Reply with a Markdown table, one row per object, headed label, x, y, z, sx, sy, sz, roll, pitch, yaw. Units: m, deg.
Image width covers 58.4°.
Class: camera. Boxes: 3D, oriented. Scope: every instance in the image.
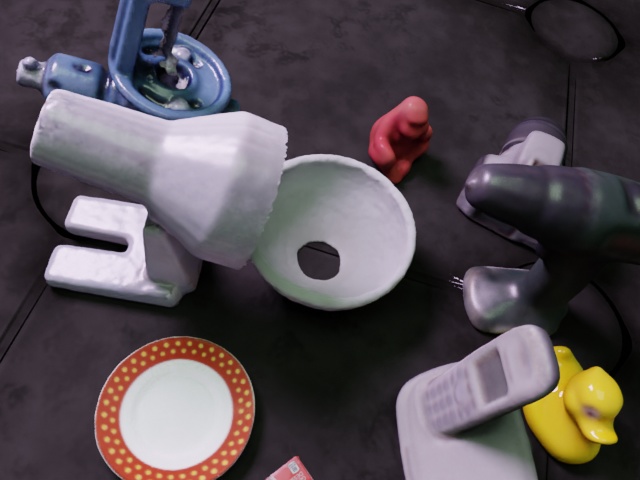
| label | x | y | z | sx | sy | sz | roll | pitch | yaw |
| --- | --- | --- | --- | --- | --- | --- | --- | --- | --- |
| camera | 0.246 | -0.072 | 0.633 | 0.143 | 0.101 | 0.137 | 28 | 59 | 7 |

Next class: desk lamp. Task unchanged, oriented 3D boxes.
| label | x | y | z | sx | sy | sz | roll | pitch | yaw |
| --- | --- | --- | --- | --- | --- | --- | --- | --- | --- |
| desk lamp | -0.136 | -0.028 | 0.473 | 0.203 | 0.213 | 0.118 | 9 | 59 | -5 |

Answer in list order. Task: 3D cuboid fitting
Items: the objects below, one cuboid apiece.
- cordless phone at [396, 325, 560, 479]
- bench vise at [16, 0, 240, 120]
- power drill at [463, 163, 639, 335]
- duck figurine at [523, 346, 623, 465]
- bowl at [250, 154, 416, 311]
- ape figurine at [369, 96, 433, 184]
| label | x | y | z | sx | sy | sz | roll | pitch | yaw |
| --- | --- | --- | --- | --- | --- | --- | --- | --- | --- |
| cordless phone | 0.128 | 0.152 | 0.430 | 0.094 | 0.185 | 0.147 | -3 | 60 | -12 |
| bench vise | -0.177 | -0.163 | 0.541 | 0.208 | 0.220 | 0.121 | -17 | 64 | -19 |
| power drill | 0.208 | 0.013 | 0.513 | 0.230 | 0.208 | 0.075 | 3 | 59 | -8 |
| duck figurine | 0.233 | 0.140 | 0.513 | 0.077 | 0.086 | 0.104 | 0 | 60 | -10 |
| bowl | 0.005 | 0.002 | 0.561 | 0.167 | 0.075 | 0.167 | 5 | 59 | -7 |
| ape figurine | 0.094 | -0.121 | 0.639 | 0.078 | 0.092 | 0.076 | -12 | 62 | -16 |
